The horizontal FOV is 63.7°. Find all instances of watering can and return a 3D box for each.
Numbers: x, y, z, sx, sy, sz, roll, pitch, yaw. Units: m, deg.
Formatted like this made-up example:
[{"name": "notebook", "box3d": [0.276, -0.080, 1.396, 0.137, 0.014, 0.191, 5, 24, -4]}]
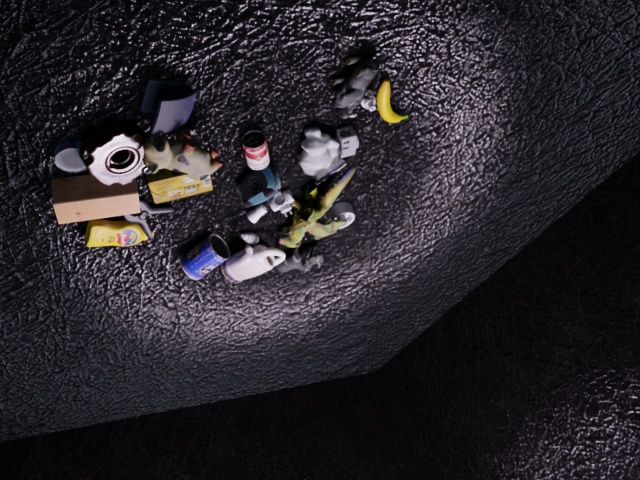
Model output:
[{"name": "watering can", "box3d": [-0.259, 0.073, 1.852, 0.223, 0.105, 0.345, -22, 165, 15]}]

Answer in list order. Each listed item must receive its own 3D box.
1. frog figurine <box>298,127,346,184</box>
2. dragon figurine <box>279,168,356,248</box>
[{"name": "frog figurine", "box3d": [-0.009, -0.271, 1.565, 0.136, 0.125, 0.157, -25, 114, 20]}, {"name": "dragon figurine", "box3d": [0.005, -0.091, 1.808, 0.407, 0.124, 0.240, -31, 149, 18]}]
